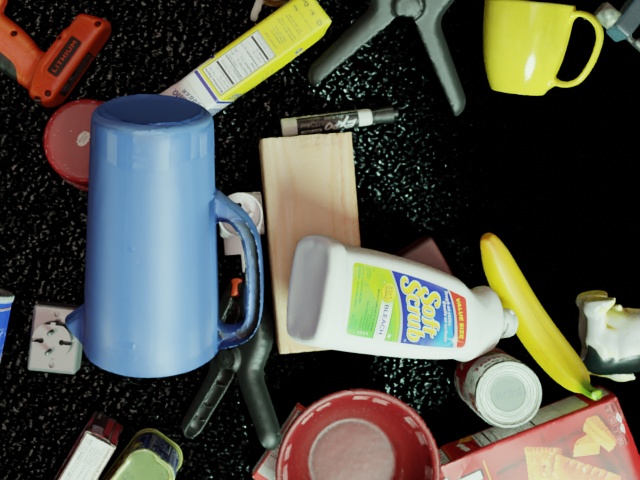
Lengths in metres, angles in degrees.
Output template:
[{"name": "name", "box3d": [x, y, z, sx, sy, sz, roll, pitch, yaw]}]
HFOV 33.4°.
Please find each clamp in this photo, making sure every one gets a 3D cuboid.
[{"name": "clamp", "box3d": [-0.091, 0.126, 1.070, 0.120, 0.039, 0.171, -8, 75, 29]}, {"name": "clamp", "box3d": [0.095, -0.227, 1.062, 0.164, 0.036, 0.210, 17, 111, -8]}]

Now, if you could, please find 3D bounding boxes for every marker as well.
[{"name": "marker", "box3d": [0.021, -0.122, 1.093, 0.121, 0.020, 0.020, -8, 92, -4]}]

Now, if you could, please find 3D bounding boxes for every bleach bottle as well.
[{"name": "bleach bottle", "box3d": [0.090, 0.061, 1.012, 0.250, 0.068, 0.102, 9, 89, -34]}]

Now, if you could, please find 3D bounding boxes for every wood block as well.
[{"name": "wood block", "box3d": [-0.008, 0.001, 1.058, 0.090, 0.091, 0.206, -5, 92, -4]}]

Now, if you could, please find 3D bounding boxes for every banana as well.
[{"name": "banana", "box3d": [0.221, 0.080, 1.090, 0.037, 0.070, 0.198, -31, 78, -21]}]

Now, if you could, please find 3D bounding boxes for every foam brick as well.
[{"name": "foam brick", "box3d": [0.090, 0.038, 1.086, 0.078, 0.053, 0.051, -33, 94, -2]}]

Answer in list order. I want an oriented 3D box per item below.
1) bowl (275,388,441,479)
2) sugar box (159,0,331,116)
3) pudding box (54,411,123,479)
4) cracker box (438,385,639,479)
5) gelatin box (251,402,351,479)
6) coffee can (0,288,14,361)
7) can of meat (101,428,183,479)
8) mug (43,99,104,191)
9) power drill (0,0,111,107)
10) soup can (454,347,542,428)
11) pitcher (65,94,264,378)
[{"name": "bowl", "box3d": [0.035, 0.225, 1.053, 0.162, 0.055, 0.162, 0, 88, -5]}, {"name": "sugar box", "box3d": [-0.074, -0.172, 1.048, 0.176, 0.093, 0.048, -39, 94, -2]}, {"name": "pudding box", "box3d": [-0.238, 0.231, 1.047, 0.039, 0.090, 0.113, 28, 90, -6]}, {"name": "cracker box", "box3d": [0.227, 0.266, 1.093, 0.213, 0.072, 0.164, -21, 93, -3]}, {"name": "gelatin box", "box3d": [-0.016, 0.223, 1.094, 0.073, 0.030, 0.089, 33, 87, -4]}, {"name": "coffee can", "box3d": [-0.359, 0.112, 1.028, 0.102, 0.103, 0.140, 11, 91, -5]}, {"name": "can of meat", "box3d": [-0.184, 0.244, 1.055, 0.057, 0.084, 0.102, 38, 89, -4]}, {"name": "mug", "box3d": [-0.212, -0.093, 1.044, 0.117, 0.081, 0.093, 5, 91, -5]}, {"name": "power drill", "box3d": [-0.302, -0.234, 1.047, 0.187, 0.057, 0.184, 34, 92, -2]}, {"name": "soup can", "box3d": [0.177, 0.147, 1.071, 0.068, 0.102, 0.068, 0, 92, -4]}, {"name": "pitcher", "box3d": [-0.144, -0.005, 0.987, 0.148, 0.145, 0.243, -16, 121, -38]}]
